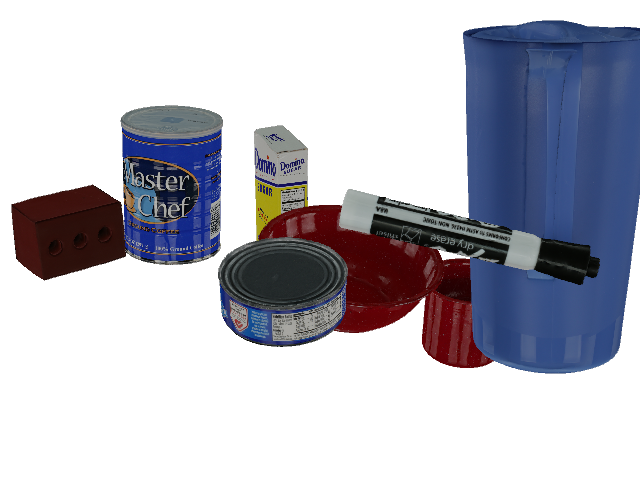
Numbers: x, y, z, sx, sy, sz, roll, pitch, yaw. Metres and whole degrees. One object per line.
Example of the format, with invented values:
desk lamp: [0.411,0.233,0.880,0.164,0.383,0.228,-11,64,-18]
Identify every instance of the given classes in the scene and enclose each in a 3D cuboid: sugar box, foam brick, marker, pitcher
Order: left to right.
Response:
foam brick: [-0.210,-0.008,0.890,0.078,0.053,0.051,-18,31,-33]
sugar box: [-0.048,-0.042,1.293,0.048,0.176,0.093,-11,26,-18]
marker: [0.069,-0.001,0.497,0.121,0.020,0.020,14,2,7]
pitcher: [0.163,-0.031,0.755,0.149,0.243,0.145,-10,18,-28]

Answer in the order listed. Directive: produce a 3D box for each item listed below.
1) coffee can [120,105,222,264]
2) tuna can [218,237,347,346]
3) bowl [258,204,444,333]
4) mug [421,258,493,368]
coffee can: [-0.153,-0.059,1.103,0.103,0.140,0.103,2,22,-1]
tuna can: [-0.025,0.034,0.713,0.086,0.034,0.086,0,31,0]
bowl: [0.023,0.032,0.927,0.162,0.055,0.162,7,30,-4]
mug: [0.143,0.069,1.088,0.093,0.081,0.117,-3,28,-10]
